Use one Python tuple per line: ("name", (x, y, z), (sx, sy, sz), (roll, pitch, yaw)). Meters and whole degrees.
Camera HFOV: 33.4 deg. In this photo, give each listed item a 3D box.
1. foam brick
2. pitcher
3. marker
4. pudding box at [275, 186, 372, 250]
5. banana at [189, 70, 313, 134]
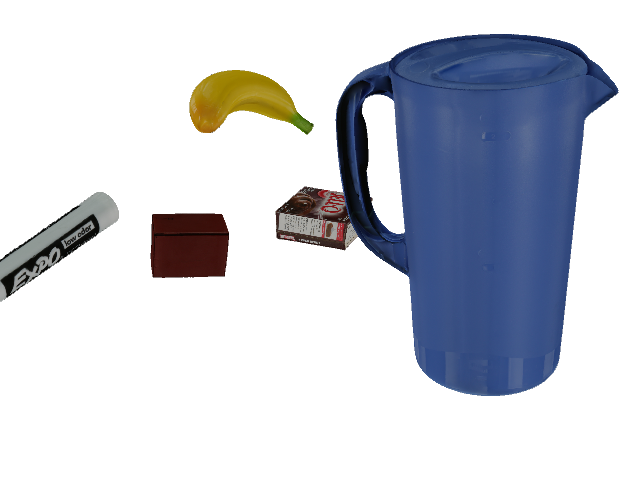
("foam brick", (-0.138, 0.005, 1.121), (0.078, 0.051, 0.053), (0, 24, -11))
("pitcher", (0.108, -0.017, 0.757), (0.144, 0.243, 0.149), (-17, 28, -27))
("marker", (-0.150, 0.012, 0.536), (0.020, 0.020, 0.120), (0, 31, 43))
("pudding box", (0.005, -0.028, 1.282), (0.090, 0.039, 0.113), (9, 23, 15))
("banana", (-0.070, -0.125, 0.957), (0.070, 0.037, 0.197), (38, 21, 18))
